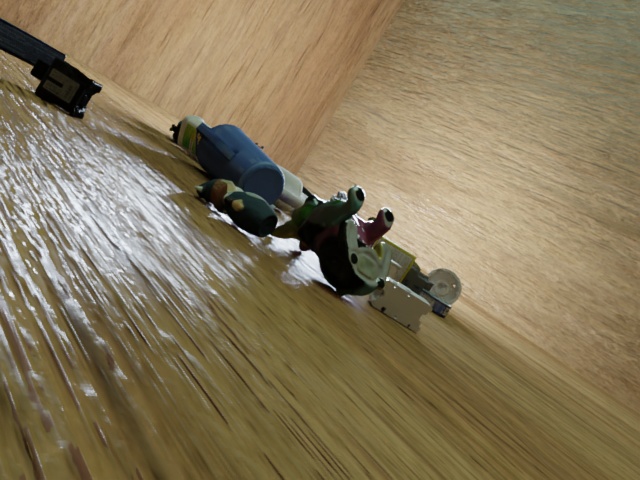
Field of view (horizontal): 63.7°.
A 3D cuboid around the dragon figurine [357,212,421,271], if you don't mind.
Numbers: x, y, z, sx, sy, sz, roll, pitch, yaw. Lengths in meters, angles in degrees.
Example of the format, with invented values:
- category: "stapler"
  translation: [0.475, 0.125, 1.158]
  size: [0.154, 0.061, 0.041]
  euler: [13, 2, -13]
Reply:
- category: "dragon figurine"
  translation: [0.111, -0.005, 1.631]
  size: [0.414, 0.120, 0.244]
  euler: [33, 22, 28]

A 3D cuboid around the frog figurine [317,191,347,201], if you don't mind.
- category: "frog figurine"
  translation: [0.005, -0.077, 1.540]
  size: [0.121, 0.158, 0.140]
  euler: [56, 34, -23]

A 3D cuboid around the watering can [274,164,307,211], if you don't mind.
- category: "watering can"
  translation: [-0.128, -0.158, 1.431]
  size: [0.223, 0.103, 0.352]
  euler: [29, 9, -20]
